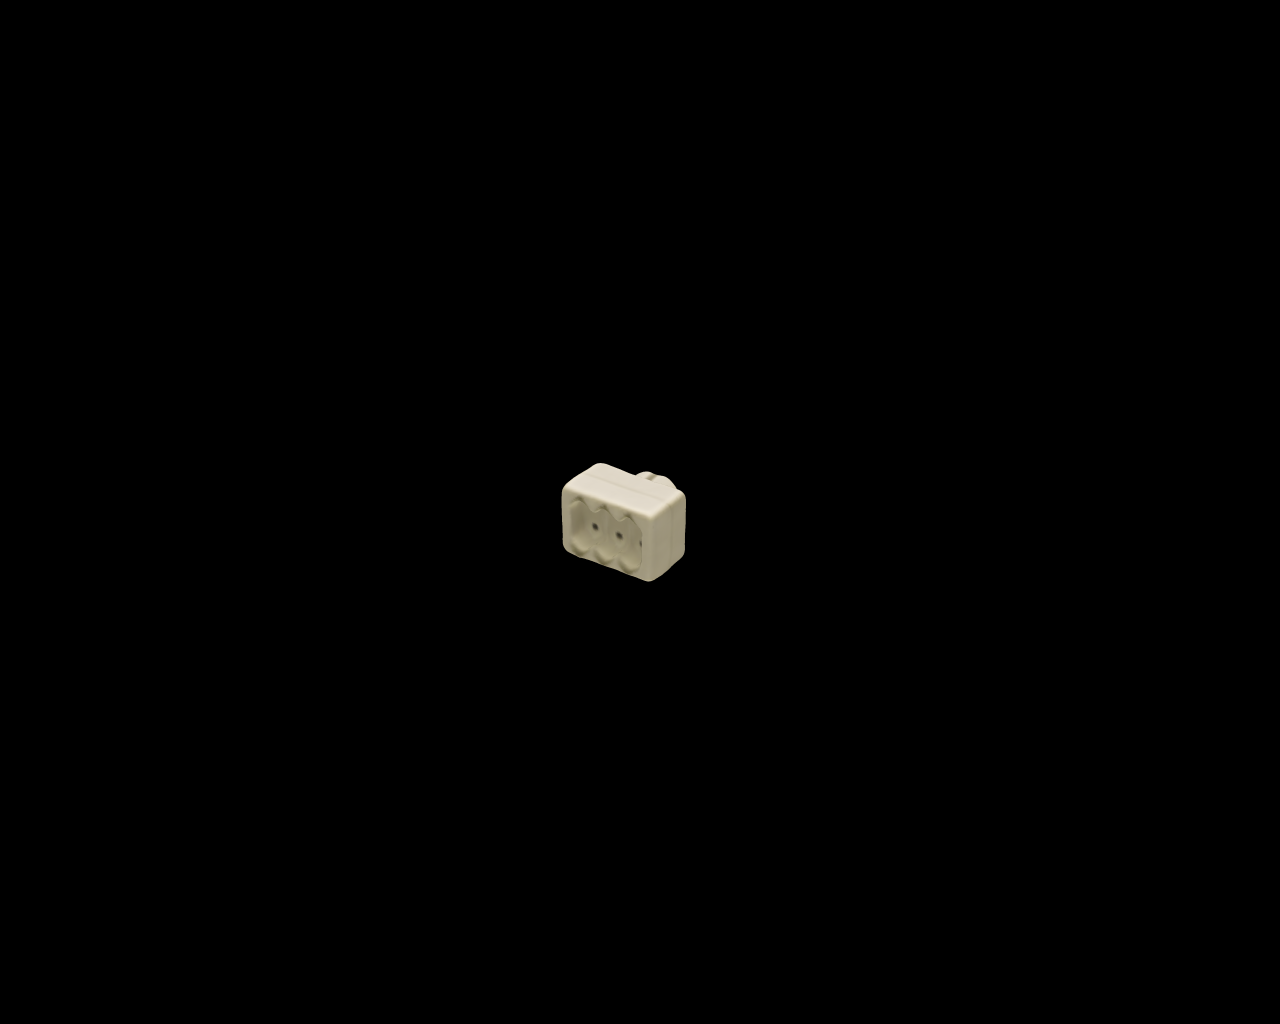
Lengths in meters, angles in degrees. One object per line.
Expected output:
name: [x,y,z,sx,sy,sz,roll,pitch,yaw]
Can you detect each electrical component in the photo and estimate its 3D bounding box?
electrical component: [0.001,-0.003,0.650,0.066,0.047,0.077,20,36,29]
